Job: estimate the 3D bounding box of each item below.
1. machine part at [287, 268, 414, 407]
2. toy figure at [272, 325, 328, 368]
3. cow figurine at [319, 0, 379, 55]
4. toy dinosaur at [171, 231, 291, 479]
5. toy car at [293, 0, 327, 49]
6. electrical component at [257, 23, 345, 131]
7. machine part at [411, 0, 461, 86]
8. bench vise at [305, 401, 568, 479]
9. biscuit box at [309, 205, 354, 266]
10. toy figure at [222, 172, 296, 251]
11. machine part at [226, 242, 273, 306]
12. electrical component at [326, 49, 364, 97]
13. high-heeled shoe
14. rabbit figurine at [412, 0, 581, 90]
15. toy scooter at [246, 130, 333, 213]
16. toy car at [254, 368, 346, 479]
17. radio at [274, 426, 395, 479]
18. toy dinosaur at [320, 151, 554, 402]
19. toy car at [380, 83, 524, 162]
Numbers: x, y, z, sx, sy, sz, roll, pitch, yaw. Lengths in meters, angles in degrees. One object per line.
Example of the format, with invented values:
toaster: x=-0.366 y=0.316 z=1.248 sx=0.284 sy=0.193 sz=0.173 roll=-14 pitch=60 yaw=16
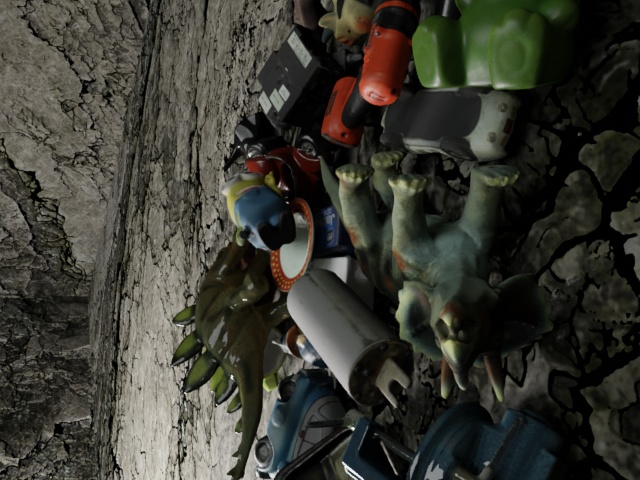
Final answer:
machine part: x=0.026 y=0.099 z=0.589 sx=0.243 sy=0.079 sz=0.079 roll=41 pitch=119 yaw=57
toy figure: x=-0.013 y=0.149 z=0.769 sx=0.064 sy=0.058 sz=0.154 roll=55 pitch=156 yaw=-16
cow figurine: x=0.043 y=-0.350 z=0.745 sx=0.127 sy=0.085 sz=0.195 roll=-59 pitch=34 yaw=40
toy dinosaur: x=-0.127 y=0.132 z=0.797 sx=0.198 sy=0.105 sz=0.472 roll=-49 pitch=28 yaw=10
toy car: x=-0.025 y=-0.368 z=0.804 sx=0.202 sy=0.053 sz=0.089 roll=68 pitch=-160 yaw=-62
electrical component: x=-0.036 y=-0.231 z=0.794 sx=0.134 sy=0.058 sz=0.115 roll=-49 pitch=50 yaw=32
machine part: x=0.138 y=-0.242 z=0.608 sx=0.084 sy=0.039 sz=0.138 roll=-152 pitch=69 yaw=-67
bench vise: x=0.096 y=0.231 z=0.474 sx=0.241 sy=0.128 sz=0.223 roll=18 pitch=85 yaw=49
biscuit box: x=-0.002 y=-0.002 z=0.777 sx=0.203 sy=0.063 sz=0.059 roll=-19 pitch=67 yaw=58
toy figure: x=-0.088 y=-0.037 z=0.752 sx=0.180 sy=0.082 sz=0.089 roll=47 pitch=132 yaw=54
machine part: x=-0.148 y=0.091 z=1.023 sx=0.179 sy=0.056 sz=0.179 roll=-17 pitch=70 yaw=57
electrical component: x=0.027 y=-0.243 z=0.790 sx=0.094 sy=0.021 sz=0.063 roll=-8 pitch=78 yaw=38
high-heeled shoe: x=-0.087 y=-0.151 z=0.981 sx=0.249 sy=0.086 sz=0.145 roll=32 pitch=82 yaw=39
rabbit figurine: x=0.168 y=-0.213 z=0.432 sx=0.121 sy=0.159 sz=0.170 roll=28 pitch=128 yaw=56
toy scooter: x=-0.042 y=-0.095 z=0.830 sx=0.184 sy=0.075 sz=0.135 roll=5 pitch=115 yaw=48
toy car: x=-0.011 y=0.258 z=0.721 sx=0.103 sy=0.109 sz=0.161 roll=20 pitch=91 yaw=37
radio: x=0.041 y=0.328 z=0.572 sx=0.131 sy=0.073 sz=0.230 roll=-34 pitch=44 yaw=7
toy dinosaur: x=0.093 y=0.011 z=0.563 sx=0.405 sy=0.131 sz=0.192 roll=-141 pitch=46 yaw=-69
toy car: x=0.129 y=-0.128 z=0.580 sx=0.202 sy=0.056 sz=0.073 roll=28 pitch=102 yaw=62
